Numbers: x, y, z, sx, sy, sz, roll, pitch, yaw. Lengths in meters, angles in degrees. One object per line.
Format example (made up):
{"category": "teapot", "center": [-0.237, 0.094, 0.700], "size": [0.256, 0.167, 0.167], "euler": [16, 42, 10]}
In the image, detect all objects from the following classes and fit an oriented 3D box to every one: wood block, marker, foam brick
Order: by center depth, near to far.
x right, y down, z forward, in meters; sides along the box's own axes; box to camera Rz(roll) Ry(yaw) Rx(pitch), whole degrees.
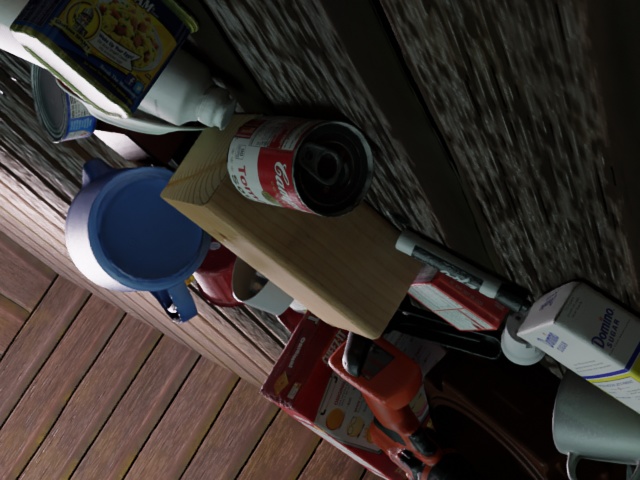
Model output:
{"category": "marker", "center": [0.119, 0.026, 0.882], "size": [0.121, 0.020, 0.020], "euler": [29, 167, 15]}
{"category": "wood block", "center": [-0.020, -0.010, 0.911], "size": [0.205, 0.090, 0.091], "euler": [39, 167, -30]}
{"category": "foam brick", "center": [-0.164, -0.105, 0.978], "size": [0.051, 0.053, 0.078], "euler": [41, 165, -35]}

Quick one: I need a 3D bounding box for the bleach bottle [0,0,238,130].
{"category": "bleach bottle", "center": [-0.179, -0.150, 0.824], "size": [0.251, 0.068, 0.102], "euler": [27, 171, 7]}

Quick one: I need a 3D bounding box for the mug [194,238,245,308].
{"category": "mug", "center": [-0.117, 0.012, 1.261], "size": [0.081, 0.093, 0.117], "euler": [67, 178, -60]}

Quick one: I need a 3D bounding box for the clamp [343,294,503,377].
{"category": "clamp", "center": [0.069, 0.074, 1.040], "size": [0.164, 0.036, 0.210], "euler": [0, -159, -20]}

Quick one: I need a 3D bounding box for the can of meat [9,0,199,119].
{"category": "can of meat", "center": [-0.146, -0.143, 0.720], "size": [0.058, 0.084, 0.102], "euler": [17, 161, 51]}

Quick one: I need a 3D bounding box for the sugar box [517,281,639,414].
{"category": "sugar box", "center": [0.243, 0.098, 0.804], "size": [0.176, 0.048, 0.093], "euler": [35, 167, 0]}

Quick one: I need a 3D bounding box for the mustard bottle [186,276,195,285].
{"category": "mustard bottle", "center": [-0.199, -0.022, 1.272], "size": [0.058, 0.096, 0.191], "euler": [25, 166, 36]}

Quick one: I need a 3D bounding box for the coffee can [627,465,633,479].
{"category": "coffee can", "center": [0.281, 0.278, 1.261], "size": [0.102, 0.102, 0.141], "euler": [41, 164, -36]}

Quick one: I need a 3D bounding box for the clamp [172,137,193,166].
{"category": "clamp", "center": [-0.109, -0.053, 1.080], "size": [0.120, 0.039, 0.172], "euler": [39, 160, -3]}

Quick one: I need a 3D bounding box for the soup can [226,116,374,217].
{"category": "soup can", "center": [-0.017, -0.056, 0.783], "size": [0.068, 0.068, 0.102], "euler": [40, 166, -31]}

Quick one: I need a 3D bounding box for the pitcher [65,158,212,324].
{"category": "pitcher", "center": [-0.168, -0.001, 1.025], "size": [0.149, 0.145, 0.243], "euler": [17, 176, -14]}

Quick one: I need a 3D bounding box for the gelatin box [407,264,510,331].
{"category": "gelatin box", "center": [0.119, 0.048, 0.943], "size": [0.073, 0.030, 0.089], "euler": [35, 167, -9]}

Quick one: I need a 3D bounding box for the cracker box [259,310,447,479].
{"category": "cracker box", "center": [0.053, 0.157, 1.202], "size": [0.072, 0.164, 0.213], "euler": [13, 158, 50]}

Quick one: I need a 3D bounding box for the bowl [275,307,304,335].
{"category": "bowl", "center": [0.015, 0.109, 1.297], "size": [0.162, 0.055, 0.162], "euler": [41, -175, -4]}

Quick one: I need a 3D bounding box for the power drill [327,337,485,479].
{"category": "power drill", "center": [0.092, 0.186, 1.061], "size": [0.185, 0.057, 0.187], "euler": [30, 154, 48]}

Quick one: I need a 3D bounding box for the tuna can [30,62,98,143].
{"category": "tuna can", "center": [-0.232, -0.133, 0.967], "size": [0.086, 0.033, 0.086], "euler": [31, 128, 50]}

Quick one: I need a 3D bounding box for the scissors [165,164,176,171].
{"category": "scissors", "center": [-0.180, -0.092, 1.087], "size": [0.202, 0.016, 0.096], "euler": [35, 177, 32]}
